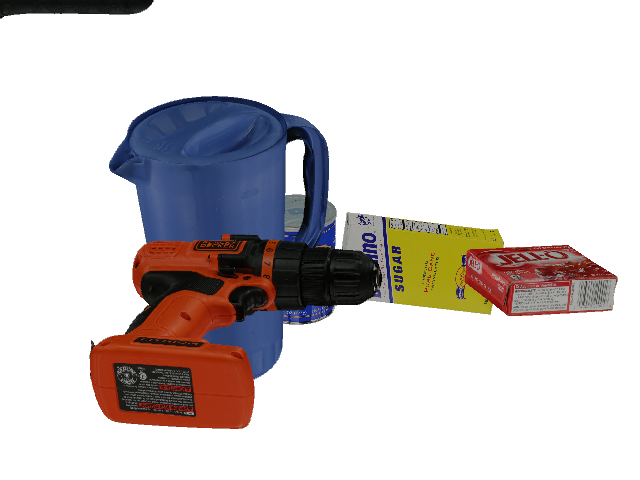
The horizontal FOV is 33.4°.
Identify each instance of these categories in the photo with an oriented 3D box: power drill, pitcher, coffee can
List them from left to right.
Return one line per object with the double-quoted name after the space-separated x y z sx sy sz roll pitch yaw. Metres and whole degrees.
-0.081 0.002 0.942 0.149 0.243 0.144 10 34 18 "pitcher"
-0.059 0.054 0.720 0.184 0.057 0.187 0 23 12 "power drill"
-0.031 0.024 1.392 0.103 0.140 0.103 0 26 0 "coffee can"

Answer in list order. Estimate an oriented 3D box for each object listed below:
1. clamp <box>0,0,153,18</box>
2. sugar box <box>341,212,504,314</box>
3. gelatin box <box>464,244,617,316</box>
-0.186 -0.146 0.598 0.171 0.039 0.120 -7 24 -16 "clamp"
0.111 0.026 1.205 0.176 0.093 0.048 5 22 -3 "sugar box"
0.161 0.028 0.791 0.089 0.030 0.073 -2 19 -17 "gelatin box"
